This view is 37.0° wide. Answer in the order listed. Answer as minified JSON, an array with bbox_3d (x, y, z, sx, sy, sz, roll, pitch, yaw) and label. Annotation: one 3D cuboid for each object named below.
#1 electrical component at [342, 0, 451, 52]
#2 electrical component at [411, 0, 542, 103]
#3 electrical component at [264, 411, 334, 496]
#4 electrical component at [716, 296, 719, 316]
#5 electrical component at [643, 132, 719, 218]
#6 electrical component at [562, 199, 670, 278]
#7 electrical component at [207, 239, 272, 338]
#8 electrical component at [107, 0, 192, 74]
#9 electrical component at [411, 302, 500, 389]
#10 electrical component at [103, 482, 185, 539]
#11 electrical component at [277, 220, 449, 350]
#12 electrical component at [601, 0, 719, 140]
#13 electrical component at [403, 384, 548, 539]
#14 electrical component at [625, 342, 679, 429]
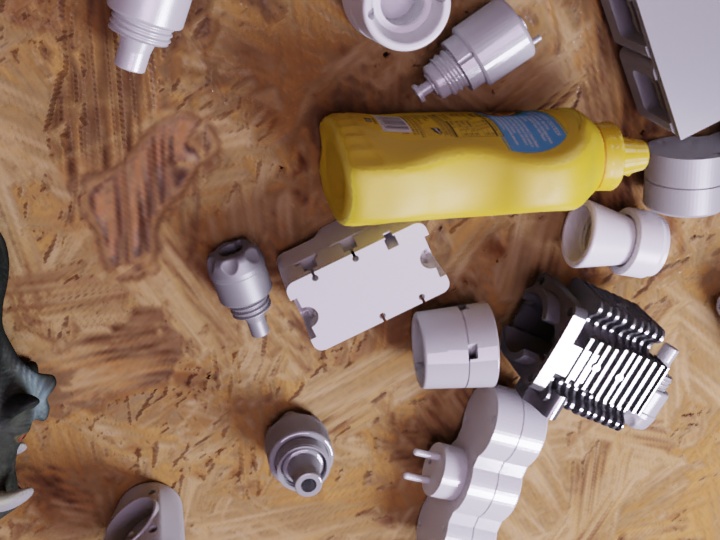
[{"bbox_3d":[0.021,-0.152,0.604,0.055,0.047,0.055,-4,113,-11],"label":"electrical component"},{"bbox_3d":[0.066,-0.125,0.629,0.078,0.040,0.040,-34,115,3],"label":"electrical component"},{"bbox_3d":[-0.038,0.122,0.696,0.043,0.062,0.043,-4,113,-11],"label":"electrical component"},{"bbox_3d":[0.296,0.039,0.745,0.079,0.043,0.077,-31,115,1],"label":"electrical component"},{"bbox_3d":[0.247,-0.081,0.680,0.138,0.052,0.073,-7,113,-10],"label":"electrical component"},{"bbox_3d":[0.164,-0.020,0.691,0.055,0.045,0.045,9,110,-16],"label":"electrical component"},{"bbox_3d":[-0.070,0.014,0.660,0.035,0.035,0.061,-19,118,-4],"label":"electrical component"},{"bbox_3d":[-0.116,-0.138,0.582,0.043,0.043,0.062,16,109,-18],"label":"electrical component"},{"bbox_3d":[0.060,0.050,0.693,0.047,0.055,0.055,-4,113,-7],"label":"electrical component"},{"bbox_3d":[-0.149,0.185,0.690,0.079,0.077,0.044,-35,115,4],"label":"electrical component"},{"bbox_3d":[0.000,0.000,0.657,0.089,0.055,0.050,-26,115,-1],"label":"electrical component"},{"bbox_3d":[0.191,-0.167,0.627,0.089,0.061,0.150,-27,115,-1],"label":"electrical component"},{"bbox_3d":[0.066,0.139,0.731,0.074,0.052,0.138,16,108,-17],"label":"electrical component"},{"bbox_3d":[0.199,0.078,0.745,0.035,0.035,0.061,26,102,-21],"label":"electrical component"}]
